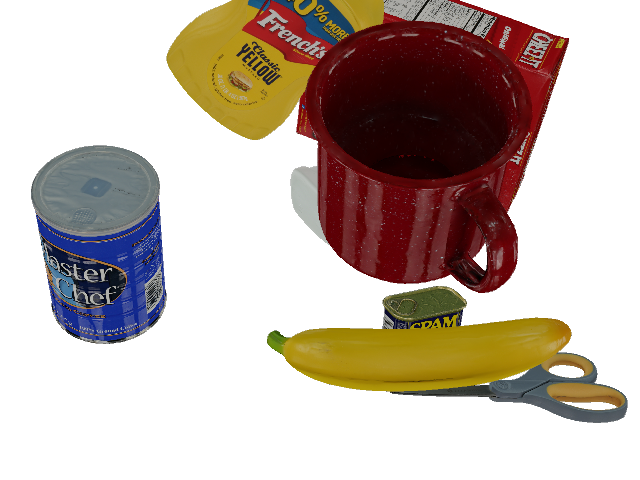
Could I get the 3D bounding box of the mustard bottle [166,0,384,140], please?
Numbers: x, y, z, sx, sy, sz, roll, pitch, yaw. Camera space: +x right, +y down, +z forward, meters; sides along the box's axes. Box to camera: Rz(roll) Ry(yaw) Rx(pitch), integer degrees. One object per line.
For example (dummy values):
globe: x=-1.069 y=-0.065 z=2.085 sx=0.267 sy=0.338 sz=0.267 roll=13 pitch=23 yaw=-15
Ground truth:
mustard bottle: x=-0.014 y=-0.151 z=0.732 sx=0.192 sy=0.096 sz=0.058 roll=-33 pitch=23 yaw=36

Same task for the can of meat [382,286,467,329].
can of meat: x=0.124 y=0.111 z=1.308 sx=0.101 sy=0.084 sz=0.057 roll=-10 pitch=30 yaw=-26

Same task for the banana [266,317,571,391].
banana: x=0.063 y=0.067 z=0.668 sx=0.198 sy=0.037 sz=0.069 roll=0 pitch=25 yaw=2

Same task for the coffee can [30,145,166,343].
coffee can: x=-0.185 y=0.005 z=0.909 sx=0.102 sy=0.103 sz=0.140 roll=0 pitch=-44 yaw=-5

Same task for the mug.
mug: x=0.046 y=-0.026 z=0.462 sx=0.093 sy=0.117 sz=0.081 roll=-27 pitch=-31 yaw=-19

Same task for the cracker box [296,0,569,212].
cracker box: x=0.092 y=-0.135 z=0.946 sx=0.214 sy=0.164 sz=0.072 roll=22 pitch=49 yaw=12

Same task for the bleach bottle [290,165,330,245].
bleach bottle: x=0.098 y=-0.075 z=1.214 sx=0.250 sy=0.068 sz=0.103 roll=-22 pitch=44 yaw=-23

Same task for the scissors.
scissors: x=0.162 y=0.119 z=0.921 sx=0.202 sy=0.016 sz=0.096 roll=9 pitch=28 yaw=2
